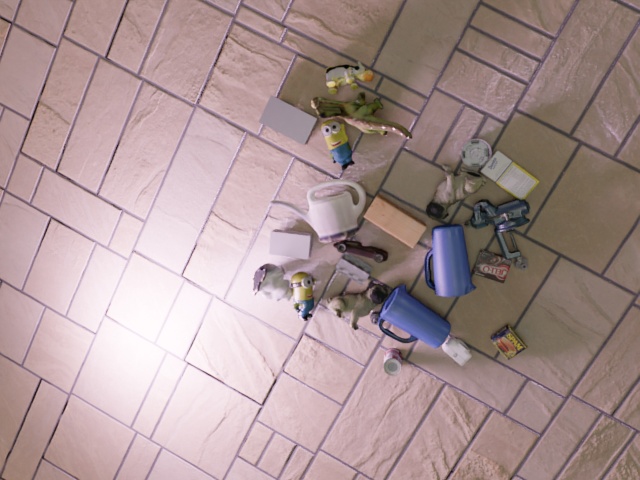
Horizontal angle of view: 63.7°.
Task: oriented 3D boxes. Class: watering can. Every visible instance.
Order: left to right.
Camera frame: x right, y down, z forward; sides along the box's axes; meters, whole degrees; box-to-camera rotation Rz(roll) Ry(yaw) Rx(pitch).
[{"bbox_3d":[0.006,-0.094,1.862,0.347,0.105,0.223,-14,97,11],"label":"watering can"}]

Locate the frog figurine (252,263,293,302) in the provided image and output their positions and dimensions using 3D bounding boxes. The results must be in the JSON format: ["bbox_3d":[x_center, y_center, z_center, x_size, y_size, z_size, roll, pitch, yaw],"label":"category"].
[{"bbox_3d":[-0.171,0.163,1.949,0.158,0.124,0.137,18,96,-30],"label":"frog figurine"}]

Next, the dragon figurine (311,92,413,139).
[{"bbox_3d":[0.101,-0.407,1.706,0.244,0.417,0.120,-8,120,-27],"label":"dragon figurine"}]
